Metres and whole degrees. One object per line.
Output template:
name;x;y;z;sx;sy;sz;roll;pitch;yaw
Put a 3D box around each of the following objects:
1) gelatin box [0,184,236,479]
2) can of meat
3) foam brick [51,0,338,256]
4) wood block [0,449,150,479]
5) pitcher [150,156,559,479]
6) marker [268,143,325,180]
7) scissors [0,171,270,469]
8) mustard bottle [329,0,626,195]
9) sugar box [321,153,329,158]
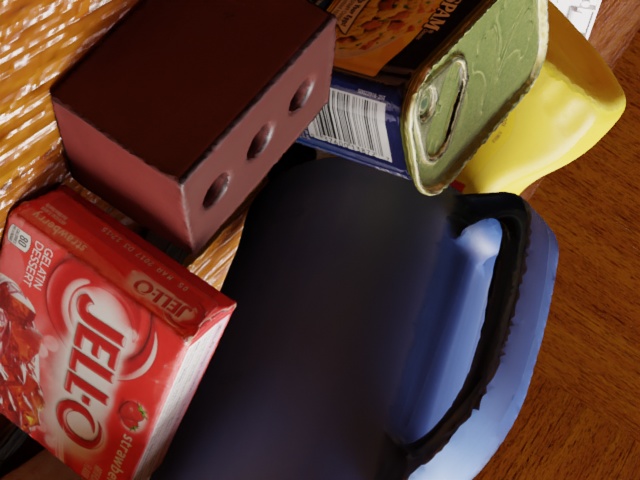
gelatin box;-0.077;0.036;0.361;0.030;0.073;0.089;-40;162;-52
can of meat;0.031;-0.074;0.432;0.102;0.084;0.057;-48;143;-30
foam brick;-0.038;-0.045;0.341;0.078;0.051;0.053;-51;168;-20
wood block;-0.116;0.151;0.463;0.091;0.090;0.205;-50;172;24
pitcher;0.005;0.083;0.431;0.149;0.145;0.242;94;12;-44
marker;0.009;-0.065;0.573;0.121;0.020;0.020;-46;166;-38
scissors;-0.081;0.020;0.443;0.201;0.016;0.096;-50;171;-29
mustard bottle;0.054;-0.035;0.532;0.058;0.096;0.192;-20;156;-49
sugar box;0.060;-0.043;0.671;0.048;0.093;0.176;-11;-169;30
